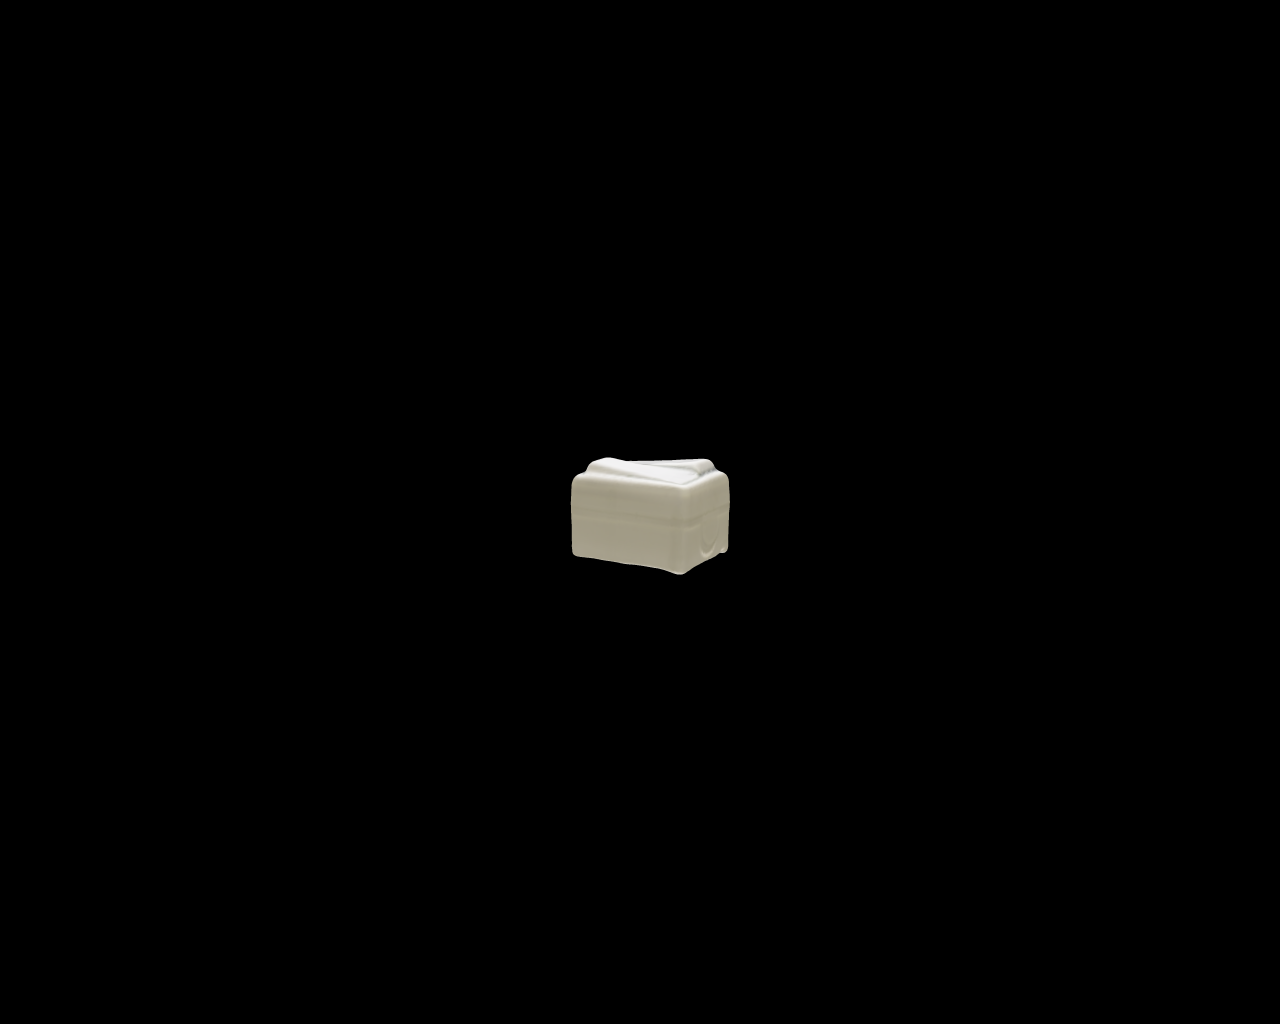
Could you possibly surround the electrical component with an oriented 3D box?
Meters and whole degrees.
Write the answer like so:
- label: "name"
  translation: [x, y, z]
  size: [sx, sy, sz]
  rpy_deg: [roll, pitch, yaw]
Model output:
- label: "electrical component"
  translation: [0.001, -0.003, 0.650]
  size: [0.096, 0.061, 0.062]
  rpy_deg: [8, 15, 30]
